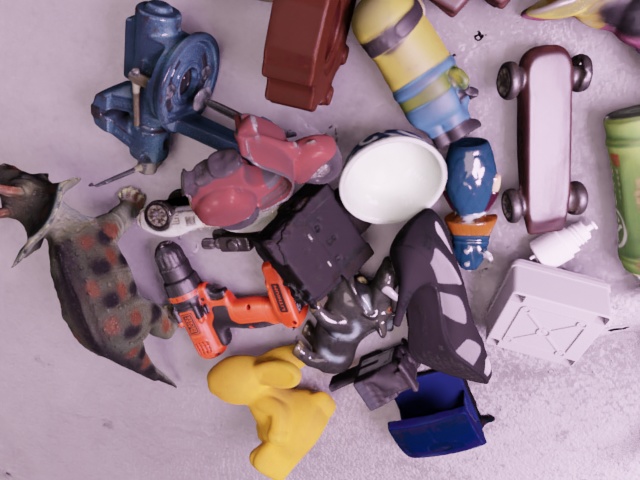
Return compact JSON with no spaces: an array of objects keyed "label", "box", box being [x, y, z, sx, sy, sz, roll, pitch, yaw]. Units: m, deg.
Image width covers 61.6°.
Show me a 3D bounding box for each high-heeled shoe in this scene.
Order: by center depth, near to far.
[{"label":"high-heeled shoe","box":[0.158,0.076,0.657,0.086,0.145,0.248,0,150,43]}]

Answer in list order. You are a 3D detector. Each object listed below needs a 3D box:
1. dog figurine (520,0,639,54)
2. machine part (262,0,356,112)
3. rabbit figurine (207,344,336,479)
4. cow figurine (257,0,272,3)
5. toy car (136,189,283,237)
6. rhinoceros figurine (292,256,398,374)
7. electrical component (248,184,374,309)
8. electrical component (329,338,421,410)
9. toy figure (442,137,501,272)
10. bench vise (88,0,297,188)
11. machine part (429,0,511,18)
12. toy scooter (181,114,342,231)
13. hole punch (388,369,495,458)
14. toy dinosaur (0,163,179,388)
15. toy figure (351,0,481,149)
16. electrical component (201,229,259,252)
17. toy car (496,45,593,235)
[{"label":"dog figurine","box":[0.308,-0.205,0.508,0.219,0.108,0.191,0,113,18]},{"label":"machine part","box":[-0.004,-0.217,0.544,0.056,0.179,0.179,17,113,6]},{"label":"rabbit figurine","box":[-0.075,0.221,0.749,0.173,0.122,0.162,38,110,-1]},{"label":"cow figurine","box":[-0.114,-0.306,0.575,0.195,0.127,0.085,8,113,-4]},{"label":"toy car","box":[-0.139,-0.037,0.693,0.202,0.073,0.056,-4,108,15]},{"label":"rhinoceros figurine","box":[0.041,0.100,0.701,0.112,0.073,0.190,31,114,2]},{"label":"electrical component","box":[-0.001,-0.002,0.644,0.134,0.058,0.114,-46,117,-19]},{"label":"electrical component","box":[0.073,0.187,0.724,0.119,0.075,0.047,-31,99,18]},{"label":"toy figure","box":[0.176,-0.039,0.624,0.064,0.058,0.154,26,130,52]},{"label":"bench vise","box":[-0.154,-0.146,0.636,0.241,0.129,0.223,25,117,8]},{"label":"machine part","box":[0.141,-0.337,0.508,0.201,0.087,0.201,38,113,0]},{"label":"toy scooter","box":[-0.076,-0.075,0.559,0.184,0.135,0.075,-22,67,18]},{"label":"hole punch","box":[0.157,0.246,0.720,0.142,0.092,0.115,-21,107,16]},{"label":"toy dinosaur","box":[-0.290,0.067,0.706,0.131,0.192,0.404,-16,104,21]},{"label":"toy figure","box":[0.104,-0.183,0.571,0.082,0.089,0.180,-29,99,13]},{"label":"electrical component","box":[-0.103,-0.003,0.703,0.094,0.063,0.021,-1,109,13]},{"label":"toy car","box":[0.242,-0.106,0.586,0.089,0.053,0.201,-9,109,-3]}]
